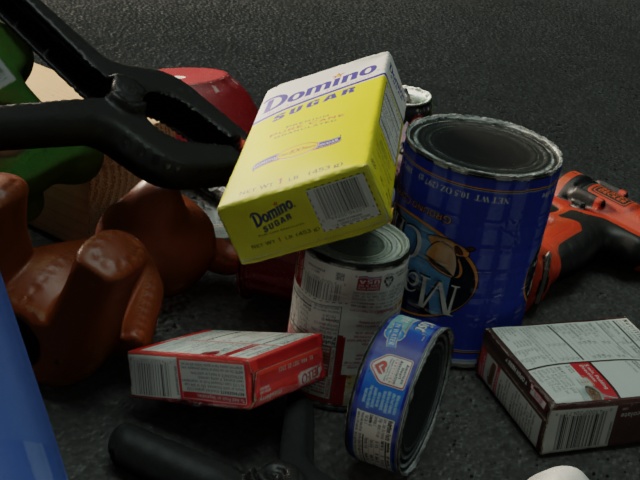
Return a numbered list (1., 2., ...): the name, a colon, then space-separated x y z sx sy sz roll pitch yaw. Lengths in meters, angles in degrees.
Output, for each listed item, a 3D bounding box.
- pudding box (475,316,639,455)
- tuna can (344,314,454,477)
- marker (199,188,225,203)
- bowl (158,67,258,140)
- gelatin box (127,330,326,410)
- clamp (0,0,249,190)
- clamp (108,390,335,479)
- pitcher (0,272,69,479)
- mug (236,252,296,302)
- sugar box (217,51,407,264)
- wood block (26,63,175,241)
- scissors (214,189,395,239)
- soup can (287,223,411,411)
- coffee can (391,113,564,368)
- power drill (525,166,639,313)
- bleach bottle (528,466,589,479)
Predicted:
1. pudding box: 0.168 0.089 0.673 0.113 0.039 0.090 -1 27 -21
2. tuna can: 0.045 0.085 0.593 0.034 0.086 0.086 16 28 19
3. marker: -0.091 -0.045 0.882 0.020 0.020 0.121 -16 35 -38
4. bowl: -0.124 -0.117 0.936 0.162 0.055 0.162 -2 19 0
5. gelatin box: -0.052 0.073 0.609 0.089 0.030 0.073 0 6 32
6. clamp: -0.131 -0.077 0.655 0.209 0.036 0.164 26 38 -23
7. clamp: -0.036 0.130 0.538 0.120 0.039 0.172 -9 24 -18
8. pitcher: -0.213 0.039 0.481 0.144 0.149 0.243 3 55 -56
9. mug: -0.005 0.001 0.715 0.081 0.093 0.117 13 -16 12
10. sugar box: 0.001 -0.057 0.657 0.093 0.048 0.176 -15 29 15
11. wood block: -0.221 -0.076 0.829 0.206 0.090 0.090 23 30 27
12. scissors: -0.030 0.004 0.798 0.201 0.016 0.096 -19 60 -13
13. soup can: 0.015 0.043 0.648 0.068 0.102 0.068 6 27 -3
14. coffee can: 0.096 0.000 0.712 0.102 0.140 0.103 6 27 -3
15. power drill: 0.169 -0.014 0.849 0.187 0.057 0.185 -18 37 -40
16. bleach bottle: 0.020 0.173 0.424 0.250 0.068 0.103 -10 58 -29
